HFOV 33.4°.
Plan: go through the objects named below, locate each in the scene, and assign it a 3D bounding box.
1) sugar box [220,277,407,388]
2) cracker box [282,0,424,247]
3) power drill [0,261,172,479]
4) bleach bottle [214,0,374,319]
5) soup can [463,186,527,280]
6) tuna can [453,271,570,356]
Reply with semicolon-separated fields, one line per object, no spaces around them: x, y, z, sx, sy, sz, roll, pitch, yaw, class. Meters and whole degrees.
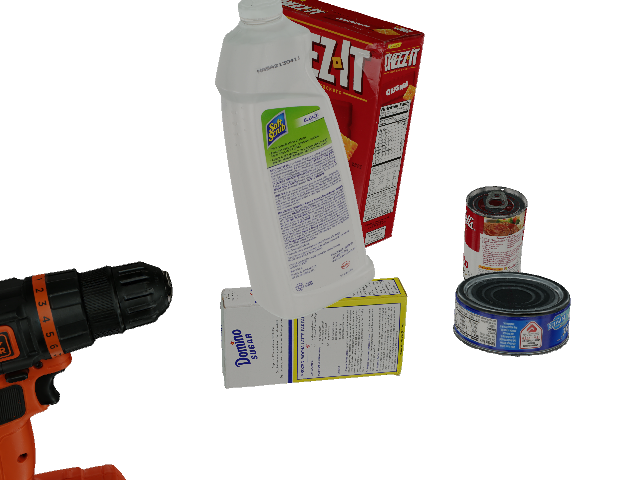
-0.008;0.089;1.032;0.176;0.093;0.048;-2;26;-7;sugar box
0.003;-0.118;1.055;0.164;0.214;0.071;25;30;32;cracker box
-0.174;0.109;0.692;0.184;0.188;0.057;-12;26;-8;power drill
-0.021;-0.068;0.804;0.102;0.251;0.068;-26;34;-29;bleach bottle
0.197;-0.001;1.209;0.068;0.102;0.068;-1;32;1;soup can
0.143;0.053;0.795;0.086;0.034;0.086;0;20;0;tuna can
